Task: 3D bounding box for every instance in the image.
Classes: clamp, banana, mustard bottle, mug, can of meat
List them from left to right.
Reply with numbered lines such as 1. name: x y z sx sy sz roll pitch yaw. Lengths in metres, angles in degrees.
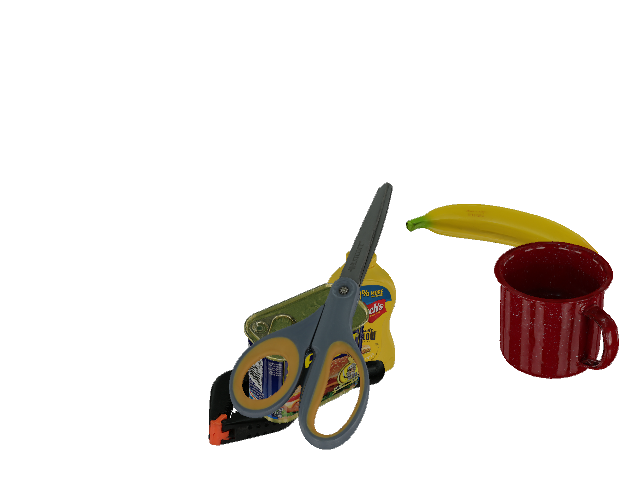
1. clamp: -0.039 0.150 1.096 0.165 0.036 0.209 15 29 20
2. can of meat: -0.012 0.095 0.892 0.102 0.084 0.057 -22 47 -26
3. mustard bottle: 0.054 0.088 1.443 0.096 0.192 0.058 -4 22 -9
4. banana: 0.192 -0.007 1.103 0.198 0.037 0.069 10 36 20
5. mug: 0.195 0.063 0.864 0.093 0.081 0.117 -22 34 -28

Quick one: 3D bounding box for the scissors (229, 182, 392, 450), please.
1. scissors: -0.004 0.042 0.690 0.096 0.201 0.016 -1 -38 9
